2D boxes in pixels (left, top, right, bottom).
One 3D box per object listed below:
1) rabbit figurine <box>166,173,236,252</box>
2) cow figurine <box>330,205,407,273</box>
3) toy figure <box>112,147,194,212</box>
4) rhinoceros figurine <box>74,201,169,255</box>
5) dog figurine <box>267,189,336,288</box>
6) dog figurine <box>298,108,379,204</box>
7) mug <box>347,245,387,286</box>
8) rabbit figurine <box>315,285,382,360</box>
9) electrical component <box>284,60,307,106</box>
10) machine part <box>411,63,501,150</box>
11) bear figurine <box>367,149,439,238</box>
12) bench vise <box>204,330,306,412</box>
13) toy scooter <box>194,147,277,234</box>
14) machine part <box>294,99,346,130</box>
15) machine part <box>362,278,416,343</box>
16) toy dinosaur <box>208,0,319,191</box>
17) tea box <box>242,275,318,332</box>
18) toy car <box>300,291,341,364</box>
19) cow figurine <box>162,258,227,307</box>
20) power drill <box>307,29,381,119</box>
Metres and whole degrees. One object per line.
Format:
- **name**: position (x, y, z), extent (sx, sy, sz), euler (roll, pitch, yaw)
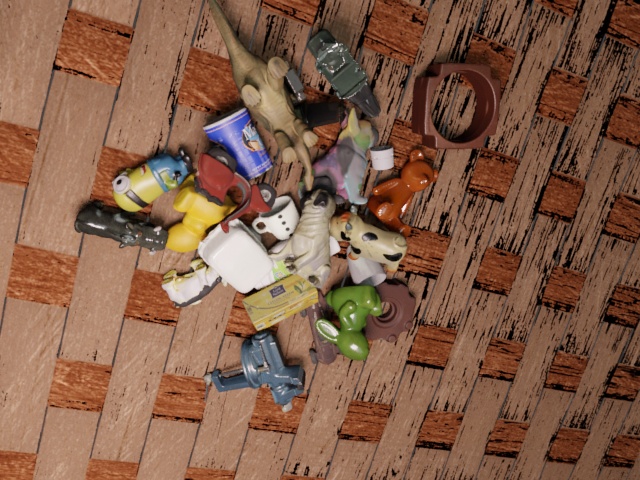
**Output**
- **rabbit figurine**: position (-0.274, -0.040, 1.202), extent (0.162, 0.122, 0.173), euler (31, 108, -31)
- **cow figurine**: position (0.108, -0.005, 1.243), extent (0.195, 0.127, 0.085), euler (20, 56, 0)
- **toy figure**: position (-0.358, -0.128, 1.155), extent (0.180, 0.082, 0.089), euler (-27, 108, -10)
- **rhinoceros figurine**: position (-0.420, -0.026, 1.147), extent (0.190, 0.112, 0.073), euler (17, 97, -12)
- **dog figurine**: position (-0.001, -0.003, 1.199), extent (0.190, 0.121, 0.172), euler (-56, 147, -2)
- **dog figurine**: position (0.043, -0.195, 1.244), extent (0.192, 0.108, 0.219), euler (-2, 101, -13)
- **mug**: position (0.109, 0.063, 1.338), extent (0.081, 0.109, 0.107), euler (-19, 66, -4)
- **rabbit figurine**: position (0.069, 0.200, 1.280), extent (0.159, 0.121, 0.170), euler (-2, 71, 6)
- **electrical component**: position (-0.070, -0.348, 1.180), extent (0.045, 0.078, 0.102), euler (-33, 118, -6)
- **machine part**: position (0.327, -0.322, 1.302), extent (0.201, 0.087, 0.201), euler (-3, 107, -15)
- **bear figurine**: position (0.214, -0.115, 1.304), extent (0.196, 0.132, 0.120), euler (-40, 120, 3)
- **bench vise**: position (-0.162, 0.334, 1.321), extent (0.241, 0.129, 0.223), euler (-15, 119, 9)
- **toy scooter**: position (-0.191, -0.094, 1.107), extent (0.184, 0.075, 0.135), euler (37, 84, -11)
- **machine part**: position (-0.004, -0.277, 1.208), extent (0.139, 0.039, 0.084), euler (-6, 106, 30)
- **machine part**: position (0.167, 0.182, 1.405), extent (0.179, 0.056, 0.179), euler (-4, 104, -15)
- **toy dinosaur**: position (-0.122, -0.311, 1.111), extent (0.105, 0.199, 0.470), euler (-29, 110, -7)
- **tea box**: position (-0.092, 0.146, 1.288), extent (0.170, 0.098, 0.068), euler (-26, 71, -10)
- **toy car**: position (0.004, 0.228, 1.372), extent (0.089, 0.053, 0.201), euler (-14, 109, -9)
- **cow figurine**: position (-0.271, 0.095, 1.245), extent (0.167, 0.068, 0.098), euler (-23, 115, -6)
- **power drill**: position (0.061, -0.350, 1.153), extent (0.086, 0.207, 0.232), euler (-36, 101, 19)
